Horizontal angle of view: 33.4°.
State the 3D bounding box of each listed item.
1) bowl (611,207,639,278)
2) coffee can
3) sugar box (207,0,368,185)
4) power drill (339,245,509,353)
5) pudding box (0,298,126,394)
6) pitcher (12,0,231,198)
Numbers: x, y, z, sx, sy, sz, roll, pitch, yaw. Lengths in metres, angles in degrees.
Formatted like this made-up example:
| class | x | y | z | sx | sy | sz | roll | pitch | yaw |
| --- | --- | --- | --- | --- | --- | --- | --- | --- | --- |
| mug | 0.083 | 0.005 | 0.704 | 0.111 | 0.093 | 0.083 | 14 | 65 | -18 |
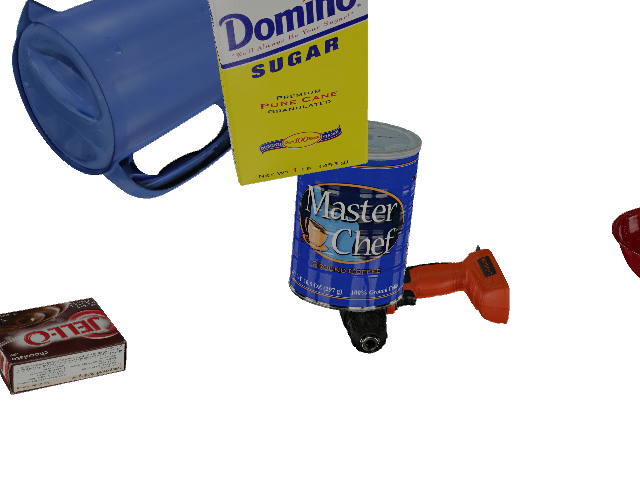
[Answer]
| class | x | y | z | sx | sy | sz | roll | pitch | yaw |
| --- | --- | --- | --- | --- | --- | --- | --- | --- | --- |
| bowl | 0.395 | 0.017 | 1.153 | 0.162 | 0.055 | 0.162 | 0 | 26 | 0 |
| coffee can | 0.028 | -0.024 | 0.916 | 0.103 | 0.140 | 0.103 | 4 | 21 | -2 |
| sugar box | -0.018 | -0.110 | 0.666 | 0.093 | 0.048 | 0.176 | -11 | -33 | -4 |
| power drill | 0.112 | 0.063 | 1.196 | 0.187 | 0.057 | 0.184 | -3 | 28 | -3 |
| pudding box | -0.250 | 0.097 | 1.003 | 0.113 | 0.039 | 0.090 | -12 | 30 | -29 |
| pitcher | -0.125 | -0.155 | 0.920 | 0.145 | 0.149 | 0.242 | 30 | 47 | 32 |
